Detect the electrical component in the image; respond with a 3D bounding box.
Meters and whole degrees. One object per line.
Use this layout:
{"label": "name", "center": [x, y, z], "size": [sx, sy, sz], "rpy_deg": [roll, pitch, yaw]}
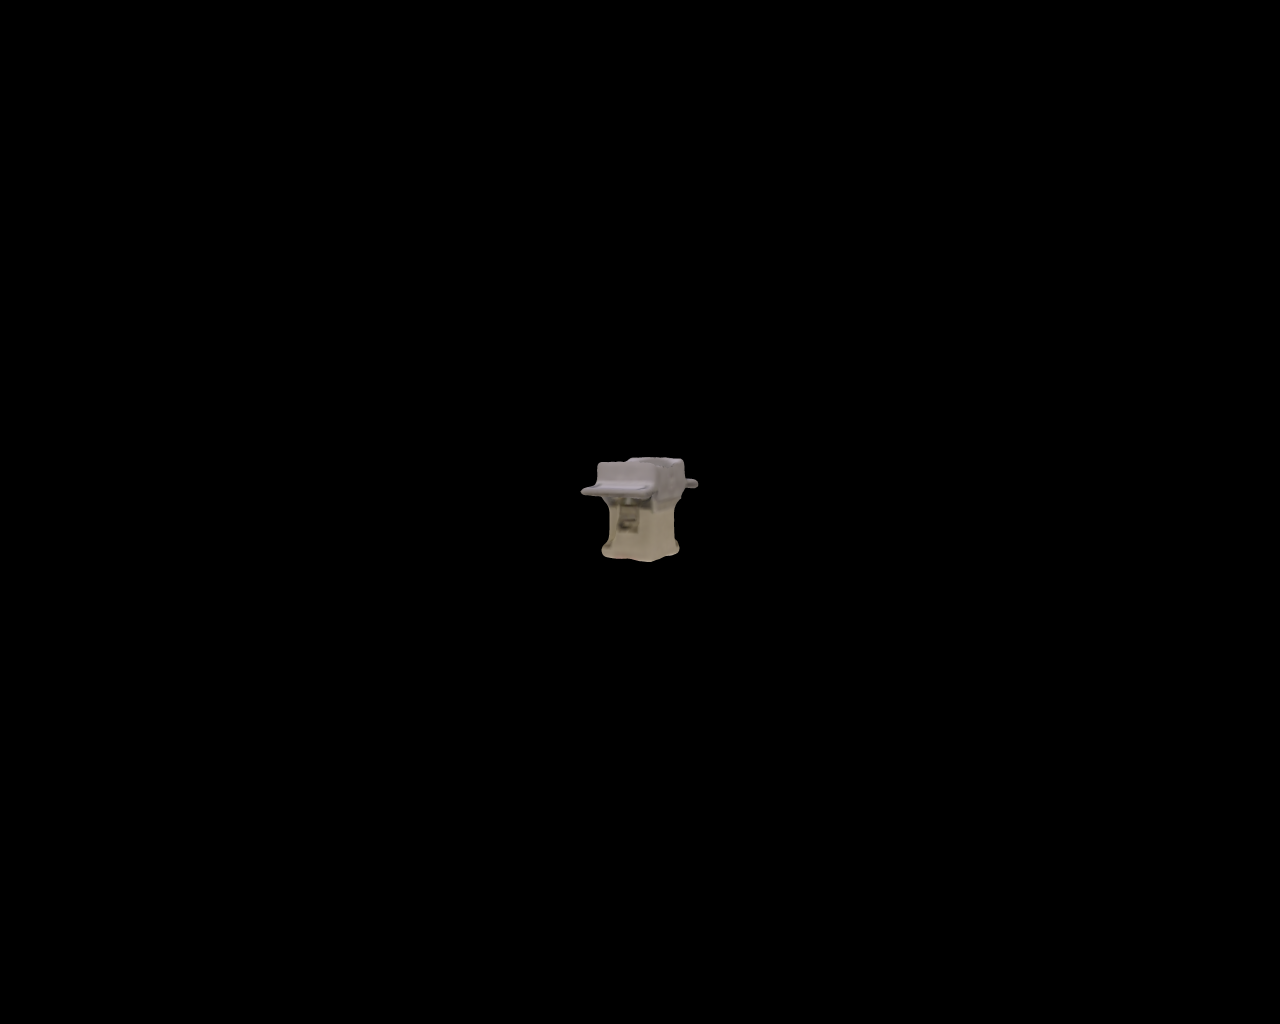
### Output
{"label": "electrical component", "center": [0.001, -0.003, 0.650], "size": [0.042, 0.063, 0.081], "rpy_deg": [4, 8, 28]}
